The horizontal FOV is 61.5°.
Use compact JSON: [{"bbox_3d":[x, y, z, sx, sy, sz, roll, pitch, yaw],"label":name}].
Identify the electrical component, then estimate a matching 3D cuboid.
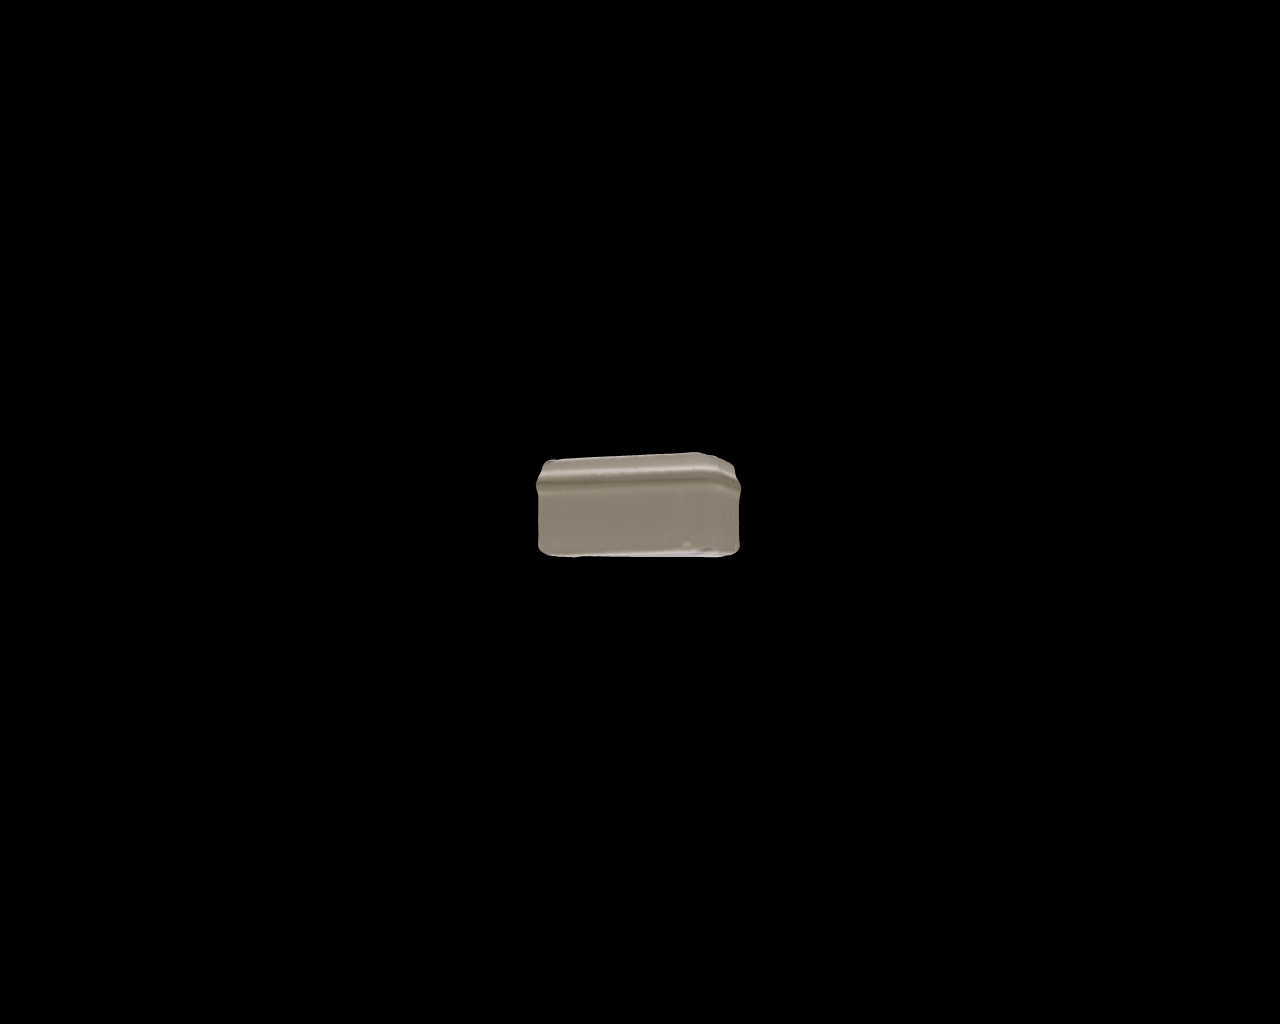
[{"bbox_3d":[0.001,-0.003,0.650,0.113,0.057,0.078,-1,-4,15],"label":"electrical component"}]
